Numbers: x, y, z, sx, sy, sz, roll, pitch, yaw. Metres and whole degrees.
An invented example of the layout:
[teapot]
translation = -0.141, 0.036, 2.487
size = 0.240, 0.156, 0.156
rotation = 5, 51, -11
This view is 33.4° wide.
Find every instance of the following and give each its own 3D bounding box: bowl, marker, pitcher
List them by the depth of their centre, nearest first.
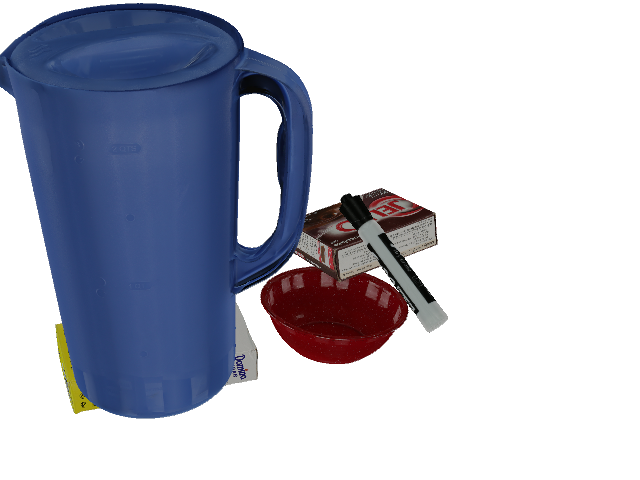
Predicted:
[pitcher]
translation = -0.099, -0.013, 0.654
size = 0.144, 0.243, 0.149
rotation = -24, 39, -33
[marker]
translation = 0.052, 0.014, 0.791
size = 0.020, 0.121, 0.020
rotation = -32, -16, -11
[bowl]
translation = 0.013, 0.088, 1.170
size = 0.162, 0.055, 0.162
rotation = 5, 26, -2

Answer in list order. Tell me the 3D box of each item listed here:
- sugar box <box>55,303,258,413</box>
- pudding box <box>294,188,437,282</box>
[sugar box]
translation = -0.155, 0.105, 1.012
size = 0.176, 0.048, 0.093
rotation = -11, 36, -16
[pudding box]
translation = 0.039, -0.007, 0.997
size = 0.113, 0.039, 0.090
rotation = -22, 27, -24
